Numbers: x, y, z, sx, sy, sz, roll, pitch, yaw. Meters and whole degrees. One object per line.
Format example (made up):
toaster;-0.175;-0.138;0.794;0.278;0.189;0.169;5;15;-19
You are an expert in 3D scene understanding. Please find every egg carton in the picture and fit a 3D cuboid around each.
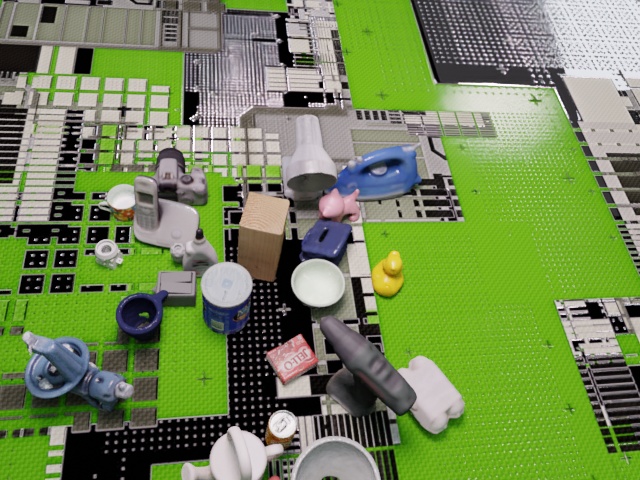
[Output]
egg carton;0.224;0.322;1.196;0.107;0.069;0.150;-30;67;-25

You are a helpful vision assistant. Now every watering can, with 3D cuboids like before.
watering can;-0.151;0.394;1.008;0.173;0.194;0.100;-33;68;-26

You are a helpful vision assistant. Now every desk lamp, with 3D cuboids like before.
desk lamp;-0.034;-0.183;1.387;0.118;0.213;0.203;-2;58;-11

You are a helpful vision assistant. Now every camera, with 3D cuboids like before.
camera;-0.345;-0.161;1.384;0.143;0.101;0.136;-1;58;-11

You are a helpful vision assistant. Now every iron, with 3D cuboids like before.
iron;0.140;-0.183;1.461;0.259;0.141;0.118;-14;61;-18

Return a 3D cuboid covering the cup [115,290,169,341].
cup;-0.357;0.159;1.181;0.091;0.095;0.118;37;59;14

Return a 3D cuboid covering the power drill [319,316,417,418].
power drill;0.076;0.265;1.123;0.229;0.208;0.076;37;59;14

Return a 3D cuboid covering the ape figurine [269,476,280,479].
ape figurine;-0.082;0.466;1.036;0.076;0.092;0.078;7;57;-5

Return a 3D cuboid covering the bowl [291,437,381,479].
bowl;0.026;0.460;1.070;0.167;0.075;0.167;5;57;-7

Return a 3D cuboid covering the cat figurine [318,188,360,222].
cat figurine;0.045;-0.085;1.396;0.128;0.118;0.067;-26;65;-24

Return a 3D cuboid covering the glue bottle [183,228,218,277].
glue bottle;-0.259;0.025;1.237;0.078;0.173;0.037;-7;59;-14

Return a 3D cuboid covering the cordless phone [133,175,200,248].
cordless phone;-0.344;-0.065;1.272;0.147;0.185;0.094;9;57;-4

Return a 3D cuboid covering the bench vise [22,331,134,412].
bench vise;-0.445;0.227;1.047;0.207;0.220;0.121;3;57;-8

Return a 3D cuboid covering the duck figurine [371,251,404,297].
duck figurine;0.164;0.074;1.335;0.077;0.086;0.104;17;56;1

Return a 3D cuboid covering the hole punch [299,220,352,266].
hole punch;0.012;0.005;1.348;0.101;0.091;0.109;25;57;6
